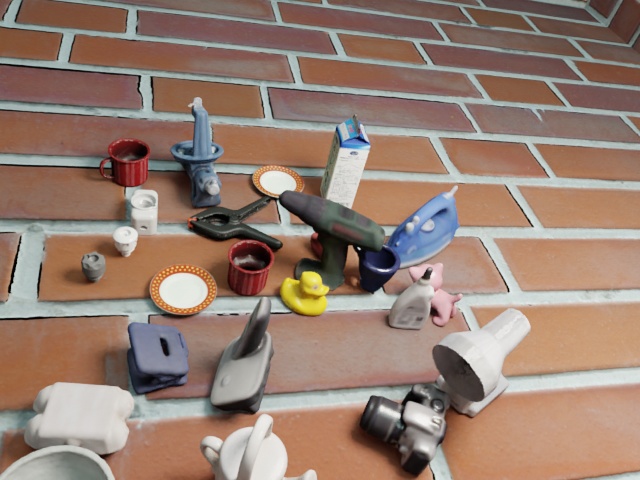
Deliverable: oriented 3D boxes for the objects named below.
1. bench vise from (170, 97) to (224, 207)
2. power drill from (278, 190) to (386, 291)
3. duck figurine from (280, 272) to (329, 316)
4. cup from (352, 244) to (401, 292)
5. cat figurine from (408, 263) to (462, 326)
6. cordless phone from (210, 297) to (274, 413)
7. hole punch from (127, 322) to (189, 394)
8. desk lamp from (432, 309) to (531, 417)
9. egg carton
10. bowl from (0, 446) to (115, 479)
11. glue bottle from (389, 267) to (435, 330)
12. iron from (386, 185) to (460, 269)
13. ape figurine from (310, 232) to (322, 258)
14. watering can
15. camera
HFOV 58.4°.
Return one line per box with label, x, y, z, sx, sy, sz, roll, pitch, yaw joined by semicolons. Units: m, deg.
bench vise;-0.260;-0.199;1.311;0.122;0.220;0.207;-26;57;-36
power drill;0.011;0.004;1.192;0.229;0.208;0.075;13;43;-3
duck figurine;-0.028;0.099;1.172;0.104;0.086;0.078;25;43;9
cup;0.109;0.059;1.249;0.117;0.095;0.092;37;47;21
cat figurine;0.246;0.104;1.228;0.127;0.118;0.067;34;46;19
cordless phone;-0.124;0.194;0.970;0.094;0.185;0.147;12;43;-5
hole punch;-0.279;0.194;0.991;0.101;0.091;0.108;-8;48;-24
desk lamp;0.288;0.224;1.045;0.204;0.213;0.117;-24;56;-35
egg carton;-0.371;0.280;0.890;0.150;0.069;0.107;6;44;-11
bowl;-0.365;0.376;0.787;0.167;0.075;0.167;9;43;-8
glue bottle;0.197;0.116;1.159;0.078;0.173;0.037;7;43;-10
iron;0.241;-0.034;1.353;0.118;0.141;0.259;38;47;22
ape figurine;0.019;-0.008;1.293;0.078;0.092;0.076;13;43;-3
watering can;-0.091;0.327;0.835;0.173;0.194;0.101;7;43;-10
camera;0.148;0.307;0.999;0.136;0.101;0.143;23;43;7
